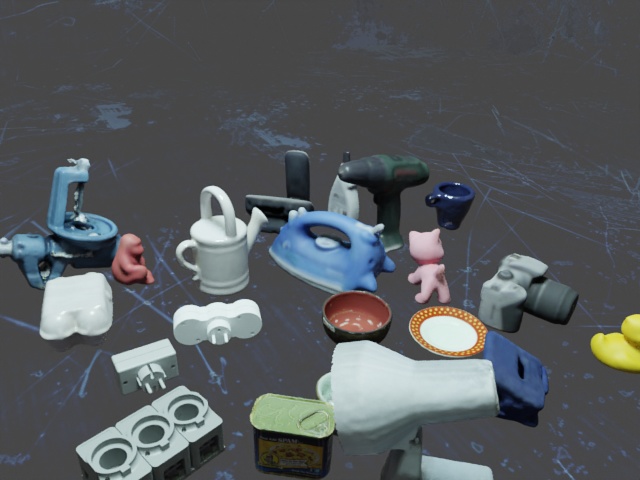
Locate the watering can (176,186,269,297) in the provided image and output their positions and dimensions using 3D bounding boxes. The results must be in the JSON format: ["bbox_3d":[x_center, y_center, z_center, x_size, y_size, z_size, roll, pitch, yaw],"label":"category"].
[{"bbox_3d":[-0.175,-0.009,1.026,0.100,0.194,0.173,17,33,24],"label":"watering can"}]

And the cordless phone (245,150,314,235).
[{"bbox_3d":[-0.085,-0.109,1.218,0.147,0.185,0.094,5,30,4],"label":"cordless phone"}]

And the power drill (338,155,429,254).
[{"bbox_3d":[0.123,-0.076,1.154,0.230,0.208,0.075,-21,37,-35],"label":"power drill"}]

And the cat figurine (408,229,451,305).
[{"bbox_3d":[0.201,0.038,1.050,0.067,0.118,0.127,-2,30,-8],"label":"cat figurine"}]

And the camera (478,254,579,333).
[{"bbox_3d":[0.363,0.093,0.984,0.136,0.101,0.143,23,35,31],"label":"camera"}]

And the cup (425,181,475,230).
[{"bbox_3d":[0.280,-0.068,1.266,0.118,0.095,0.091,-11,33,-23],"label":"cup"}]

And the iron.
[{"bbox_3d":[0.010,0.004,1.072,0.257,0.141,0.119,18,33,25],"label":"iron"}]

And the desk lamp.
[{"bbox_3d":[0.109,0.214,0.639,0.203,0.214,0.118,6,30,6],"label":"desk lamp"}]

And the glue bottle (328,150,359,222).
[{"bbox_3d":[0.055,-0.112,1.245,0.037,0.173,0.077,-22,38,-36],"label":"glue bottle"}]

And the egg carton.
[{"bbox_3d":[-0.390,0.112,0.924,0.107,0.069,0.150,-9,32,-18],"label":"egg carton"}]

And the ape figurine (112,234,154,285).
[{"bbox_3d":[-0.342,0.032,1.045,0.076,0.092,0.077,1,30,-3],"label":"ape figurine"}]

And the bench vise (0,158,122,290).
[{"bbox_3d":[-0.454,-0.026,1.009,0.121,0.220,0.208,22,35,31],"label":"bench vise"}]

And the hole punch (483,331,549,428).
[{"bbox_3d":[0.273,0.193,0.812,0.101,0.091,0.109,10,31,13],"label":"hole punch"}]

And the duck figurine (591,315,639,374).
[{"bbox_3d":[0.487,0.155,0.900,0.104,0.086,0.077,7,30,8],"label":"duck figurine"}]
